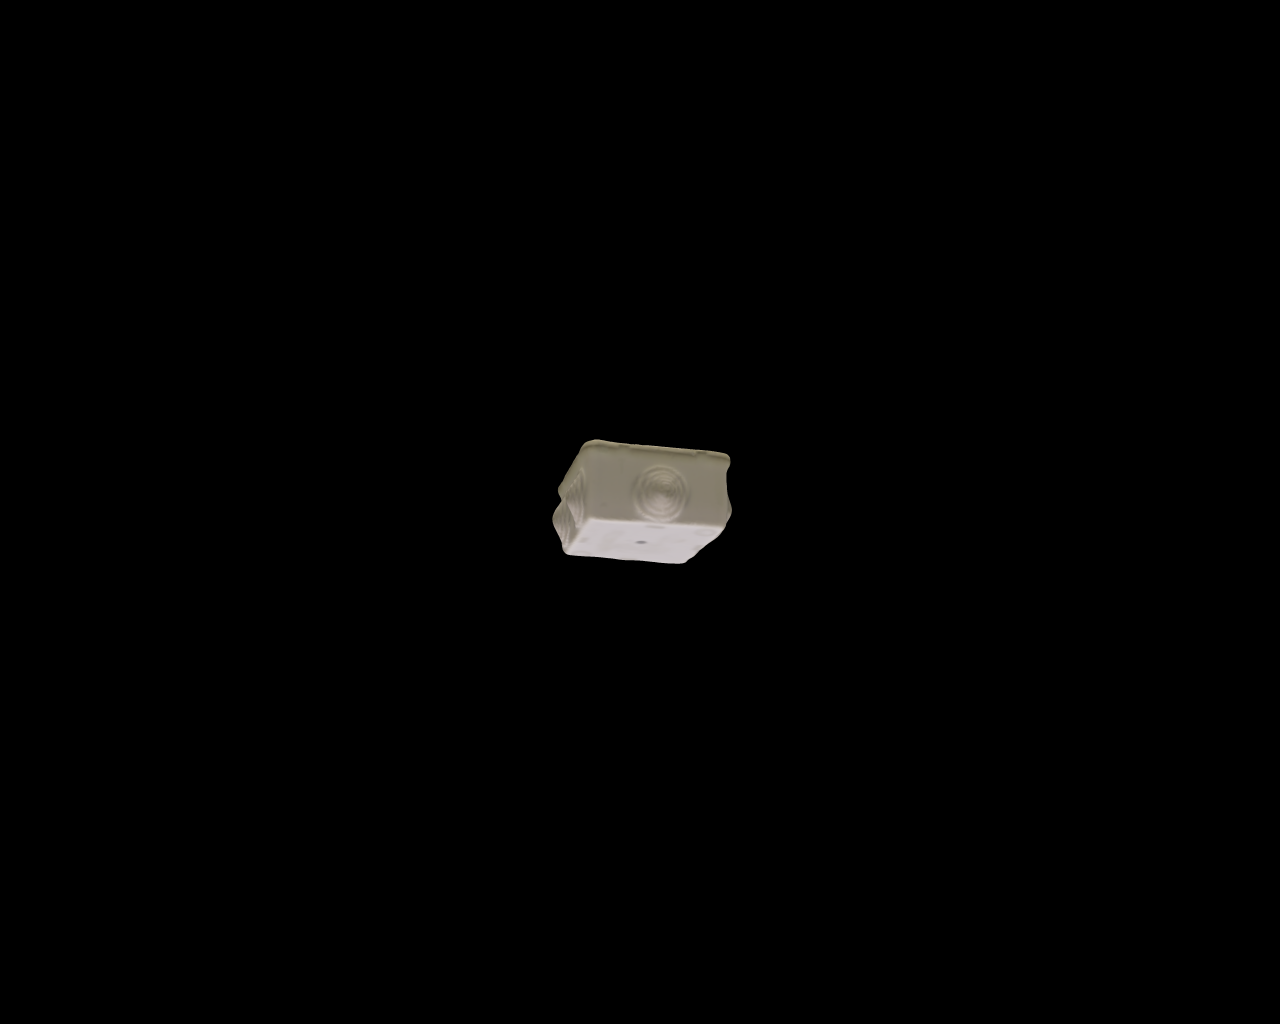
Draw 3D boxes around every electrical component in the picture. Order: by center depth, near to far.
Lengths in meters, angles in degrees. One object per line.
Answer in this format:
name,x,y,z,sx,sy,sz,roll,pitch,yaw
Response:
electrical component,0.001,-0.003,0.650,0.100,0.048,0.099,5,-19,-15
